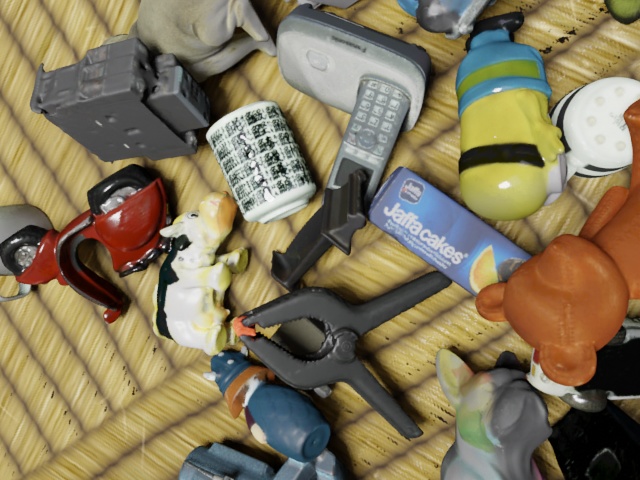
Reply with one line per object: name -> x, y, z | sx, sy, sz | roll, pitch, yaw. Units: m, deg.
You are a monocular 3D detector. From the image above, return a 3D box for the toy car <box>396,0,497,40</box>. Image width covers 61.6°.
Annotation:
toy car -> 0.110, -0.255, 0.469 | 0.162, 0.103, 0.109 | 53, 137, 19

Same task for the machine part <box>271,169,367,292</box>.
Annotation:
machine part -> -0.001, -0.002, 0.518 | 0.039, 0.084, 0.139 | 24, 131, -25

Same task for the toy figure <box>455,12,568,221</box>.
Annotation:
toy figure -> 0.158, -0.104, 0.468 | 0.089, 0.082, 0.180 | -16, 72, 29

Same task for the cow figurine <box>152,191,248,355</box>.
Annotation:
cow figurine -> -0.129, 0.030, 0.555 | 0.098, 0.068, 0.167 | 8, 102, 18

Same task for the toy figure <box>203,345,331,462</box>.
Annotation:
toy figure -> -0.059, 0.161, 0.539 | 0.155, 0.064, 0.057 | 25, 104, 39

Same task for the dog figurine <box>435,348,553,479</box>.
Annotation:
dog figurine -> 0.147, 0.214, 0.499 | 0.108, 0.191, 0.219 | 6, 65, -11

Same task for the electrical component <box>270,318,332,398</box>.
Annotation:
electrical component -> -0.012, 0.101, 0.551 | 0.102, 0.045, 0.078 | 35, 105, 7

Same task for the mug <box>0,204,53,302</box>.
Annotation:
mug -> -0.358, 0.014, 0.585 | 0.081, 0.107, 0.109 | -4, 91, 13

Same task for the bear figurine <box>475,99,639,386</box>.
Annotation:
bear figurine -> 0.211, 0.000, 0.385 | 0.196, 0.120, 0.131 | -27, 126, -6

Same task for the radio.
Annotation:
radio -> 0.261, 0.205, 0.409 | 0.131, 0.229, 0.073 | 39, 98, 10

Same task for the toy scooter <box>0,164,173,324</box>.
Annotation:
toy scooter -> -0.225, 0.013, 0.572 | 0.184, 0.075, 0.135 | -32, 109, -1

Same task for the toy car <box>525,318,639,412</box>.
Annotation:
toy car -> 0.271, 0.100, 0.460 | 0.202, 0.056, 0.073 | 3, 103, -17

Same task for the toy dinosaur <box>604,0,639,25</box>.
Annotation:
toy dinosaur -> 0.286, -0.223, 0.390 | 0.472, 0.198, 0.105 | 27, 99, 2

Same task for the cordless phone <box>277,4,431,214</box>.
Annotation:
cordless phone -> 0.016, -0.116, 0.522 | 0.147, 0.089, 0.184 | 24, 117, 9

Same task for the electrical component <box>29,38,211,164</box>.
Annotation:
electrical component -> -0.174, -0.124, 0.500 | 0.134, 0.114, 0.058 | -7, 70, 17

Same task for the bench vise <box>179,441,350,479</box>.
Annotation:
bench vise -> -0.066, 0.310, 0.513 | 0.224, 0.128, 0.240 | 16, 61, 17

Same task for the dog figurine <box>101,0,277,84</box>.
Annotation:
dog figurine -> -0.153, -0.191, 0.503 | 0.191, 0.172, 0.121 | -27, 77, 5

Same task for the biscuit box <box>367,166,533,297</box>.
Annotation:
biscuit box -> 0.138, 0.012, 0.493 | 0.203, 0.063, 0.059 | 35, 99, -1
